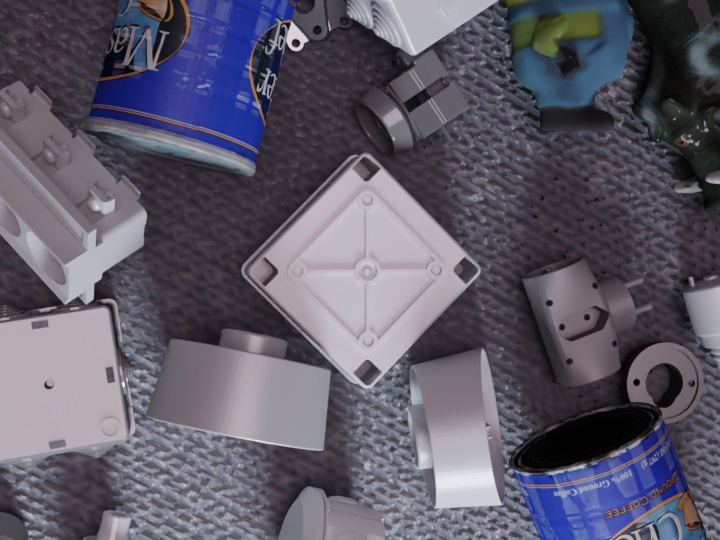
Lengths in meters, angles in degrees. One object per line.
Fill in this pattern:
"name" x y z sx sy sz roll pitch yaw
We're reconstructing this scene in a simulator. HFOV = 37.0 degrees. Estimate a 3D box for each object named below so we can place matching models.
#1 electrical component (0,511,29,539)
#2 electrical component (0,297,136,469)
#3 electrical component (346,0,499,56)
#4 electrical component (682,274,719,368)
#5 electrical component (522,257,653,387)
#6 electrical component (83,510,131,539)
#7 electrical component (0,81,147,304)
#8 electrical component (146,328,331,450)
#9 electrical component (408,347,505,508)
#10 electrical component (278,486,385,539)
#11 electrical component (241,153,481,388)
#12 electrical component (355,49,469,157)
"electrical component" -0.219 0.176 0.641 0.040 0.078 0.040 -4 105 -15
"electrical component" -0.187 0.067 0.655 0.100 0.048 0.099 -9 92 -11
"electrical component" 0.040 -0.184 0.665 0.100 0.099 0.048 -34 127 -6
"electrical component" 0.248 0.038 0.733 0.040 0.040 0.078 -18 94 -9
"electrical component" 0.157 0.028 0.716 0.079 0.043 0.077 -20 94 -9
"electrical component" -0.157 0.181 0.666 0.043 0.043 0.062 12 88 -10
"electrical component" -0.185 -0.049 0.627 0.121 0.078 0.063 44 59 13
"electrical component" -0.069 0.068 0.648 0.108 0.108 0.060 12 83 -10
"electrical component" 0.065 0.100 0.677 0.064 0.099 0.099 -8 92 -3
"electrical component" -0.021 0.179 0.671 0.051 0.080 0.080 16 88 -14
"electrical component" 0.000 0.000 0.682 0.109 0.056 0.108 45 84 -8
"electrical component" 0.031 -0.105 0.691 0.055 0.048 0.066 -36 97 -15
